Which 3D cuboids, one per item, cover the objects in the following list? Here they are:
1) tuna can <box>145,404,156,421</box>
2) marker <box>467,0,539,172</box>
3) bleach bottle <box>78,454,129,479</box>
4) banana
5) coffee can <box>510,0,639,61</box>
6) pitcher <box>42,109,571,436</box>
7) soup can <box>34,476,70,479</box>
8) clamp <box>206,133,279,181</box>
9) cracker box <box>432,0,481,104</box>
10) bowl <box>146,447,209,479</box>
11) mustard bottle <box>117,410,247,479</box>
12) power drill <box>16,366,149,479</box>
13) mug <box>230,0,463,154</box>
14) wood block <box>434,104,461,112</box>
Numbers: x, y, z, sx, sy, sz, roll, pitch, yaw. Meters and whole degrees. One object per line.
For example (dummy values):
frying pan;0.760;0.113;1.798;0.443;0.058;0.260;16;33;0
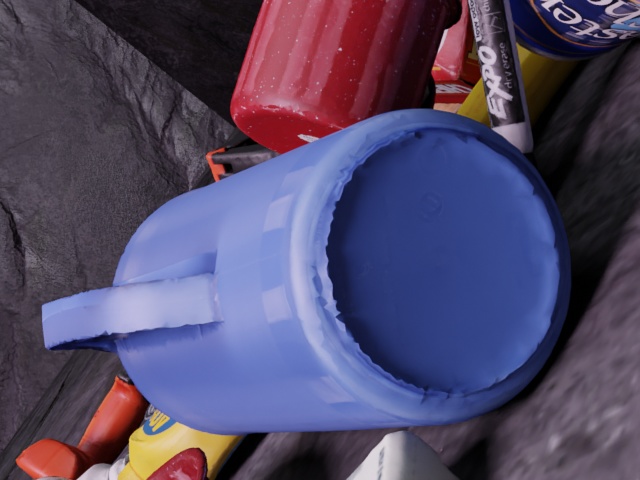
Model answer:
tuna can;-0.096;0.113;0.815;0.086;0.033;0.086;-50;10;11
marker;0.082;-0.069;0.475;0.020;0.121;0.020;-10;1;0
bleach bottle;-0.204;0.238;0.786;0.251;0.068;0.102;-46;12;21
banana;0.114;-0.086;0.563;0.197;0.037;0.070;-54;14;-24
coffee can;0.137;-0.141;0.458;0.102;0.102;0.140;-54;10;-10
pitcher;-0.013;0.024;0.457;0.149;0.145;0.243;-52;12;-20
soup can;-0.137;0.176;0.590;0.068;0.068;0.102;-54;29;-15
clamp;-0.010;-0.092;0.909;0.171;0.039;0.120;-13;18;6
cracker box;0.061;-0.195;0.657;0.164;0.071;0.214;9;89;50
bowl;-0.079;0.172;0.462;0.162;0.055;0.162;-50;10;12
mustard bottle;-0.060;0.096;0.643;0.191;0.058;0.096;-53;10;-2
power drill;-0.162;0.121;0.862;0.187;0.057;0.184;-55;-19;-21
mug;0.015;-0.076;0.491;0.093;0.117;0.081;9;77;38
wood block;0.103;-0.169;0.752;0.206;0.090;0.090;-45;12;33
